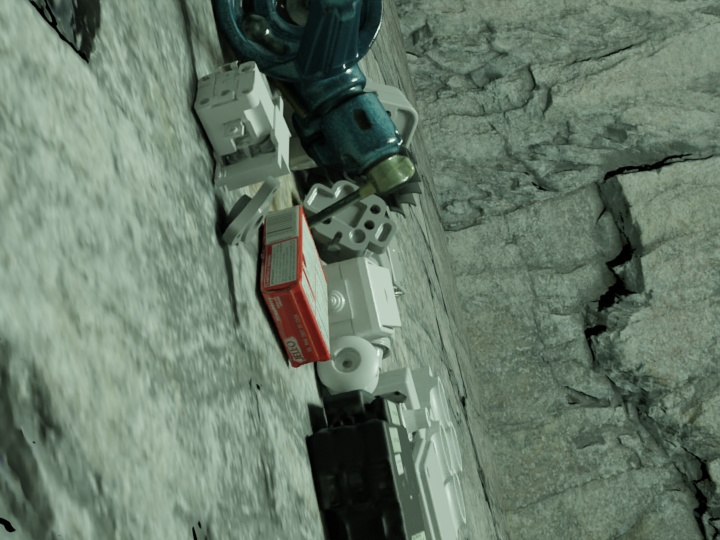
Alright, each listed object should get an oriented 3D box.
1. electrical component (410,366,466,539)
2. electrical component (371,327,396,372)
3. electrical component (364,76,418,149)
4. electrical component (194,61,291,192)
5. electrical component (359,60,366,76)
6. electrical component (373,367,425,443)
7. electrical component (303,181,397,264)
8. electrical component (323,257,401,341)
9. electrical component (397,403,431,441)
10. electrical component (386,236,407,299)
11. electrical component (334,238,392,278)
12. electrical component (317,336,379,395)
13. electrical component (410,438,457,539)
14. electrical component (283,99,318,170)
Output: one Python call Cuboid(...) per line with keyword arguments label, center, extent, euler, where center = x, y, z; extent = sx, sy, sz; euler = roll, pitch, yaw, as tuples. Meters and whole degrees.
Cuboid(label="electrical component", center=(0.064, 0.186, 1.091), extent=(0.186, 0.060, 0.105), euler=(-82, 157, -69))
Cuboid(label="electrical component", center=(0.011, 0.065, 0.990), extent=(0.048, 0.048, 0.062), euler=(66, 20, -53))
Cuboid(label="electrical component", center=(-0.003, -0.143, 0.977), extent=(0.059, 0.095, 0.053), euler=(-117, -138, -54))
Cuboid(label="electrical component", center=(-0.073, -0.091, 0.671), extent=(0.081, 0.042, 0.063), euler=(-94, 167, -52))
Cuboid(label="electrical component", center=(-0.027, -0.193, 1.045), extent=(0.105, 0.060, 0.186), euler=(-102, 174, -54))
Cuboid(label="electrical component", center=(0.032, 0.126, 1.017), extent=(0.076, 0.047, 0.065), euler=(-73, 149, -74))
Cuboid(label="electrical component", center=(-0.012, -0.035, 0.909), extent=(0.058, 0.078, 0.057), euler=(-61, 177, -22))
Cuboid(label="electrical component", center=(-0.006, 0.026, 0.871), extent=(0.096, 0.061, 0.061), euler=(31, 46, -79))
Cuboid(label="electrical component", center=(0.029, 0.134, 0.931), extent=(0.048, 0.062, 0.048), euler=(-13, 90, -82))
Cuboid(label="electrical component", center=(0.013, -0.015, 1.114), extent=(0.100, 0.048, 0.099), euler=(41, 37, -77))
Cuboid(label="electrical component", center=(0.000, 0.000, 1.004), extent=(0.076, 0.047, 0.065), euler=(-91, 165, -55))
Cuboid(label="electrical component", center=(-0.007, 0.084, 0.839), extent=(0.062, 0.048, 0.048), euler=(77, 4, -58))
Cuboid(label="electrical component", center=(0.045, 0.212, 0.931), extent=(0.109, 0.056, 0.108), euler=(-27, 103, -82))
Cuboid(label="electrical component", center=(-0.045, -0.115, 0.896), extent=(0.045, 0.045, 0.055), euler=(1, 76, -82))
